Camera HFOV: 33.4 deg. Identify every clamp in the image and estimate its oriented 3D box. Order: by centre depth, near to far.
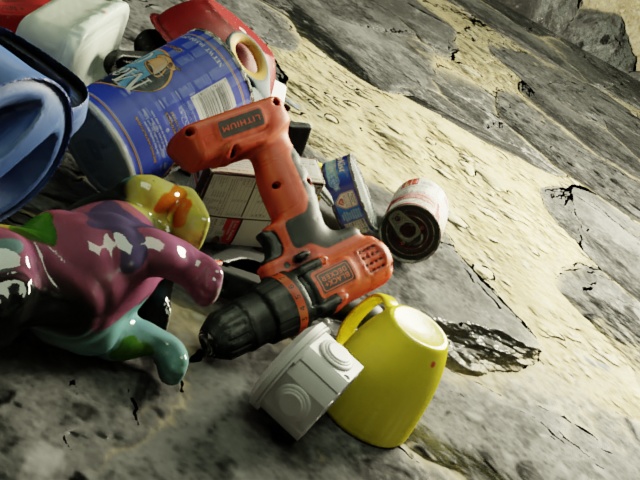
[{"bbox_3d":[-0.037,0.033,0.944,0.171,0.039,0.120,15,13,-31],"label":"clamp"},{"bbox_3d":[-0.139,-0.166,1.097,0.164,0.036,0.210,32,18,-17],"label":"clamp"}]

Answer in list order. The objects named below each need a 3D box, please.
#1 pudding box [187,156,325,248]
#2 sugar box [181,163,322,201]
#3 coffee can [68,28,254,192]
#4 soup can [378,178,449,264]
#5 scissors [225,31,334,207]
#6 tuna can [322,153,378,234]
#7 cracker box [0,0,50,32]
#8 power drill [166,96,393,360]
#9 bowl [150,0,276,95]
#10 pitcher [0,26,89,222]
[{"bbox_3d":[-0.063,-0.037,0.957,0.113,0.090,0.039,4,45,-28],"label":"pudding box"},{"bbox_3d":[-0.083,-0.082,1.099,0.176,0.048,0.093,23,25,-11],"label":"sugar box"},{"bbox_3d":[-0.142,-0.110,0.936,0.140,0.103,0.103,-35,65,-29],"label":"coffee can"},{"bbox_3d":[0.106,-0.023,1.185,0.068,0.069,0.102,32,24,-1],"label":"soup can"},{"bbox_3d":[-0.043,-0.128,1.061,0.201,0.016,0.096,41,48,-24],"label":"scissors"},{"bbox_3d":[0.031,-0.046,1.127,0.086,0.034,0.086,-19,90,-80],"label":"tuna can"},{"bbox_3d":[-0.353,-0.255,1.068,0.214,0.072,0.163,39,24,17],"label":"cracker box"},{"bbox_3d":[-0.050,-0.012,0.865,0.184,0.057,0.187,-25,85,-33],"label":"power drill"},{"bbox_3d":[-0.100,-0.202,1.122,0.162,0.055,0.162,40,13,-11],"label":"bowl"},{"bbox_3d":[-0.307,-0.129,0.817,0.243,0.145,0.149,38,-1,20],"label":"pitcher"}]
